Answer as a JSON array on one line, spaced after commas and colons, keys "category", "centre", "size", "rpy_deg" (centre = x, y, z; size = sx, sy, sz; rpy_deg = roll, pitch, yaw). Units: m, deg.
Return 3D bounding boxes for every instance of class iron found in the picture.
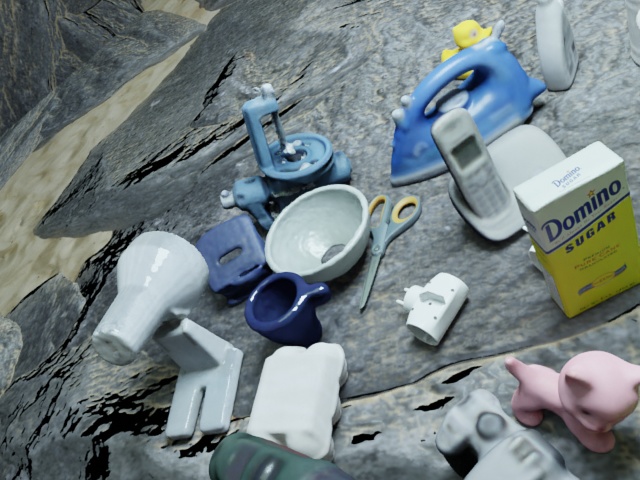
[{"category": "iron", "centre": [0.188, -0.197, 0.839], "size": [0.258, 0.142, 0.118], "rpy_deg": [-34, 40, 3]}]

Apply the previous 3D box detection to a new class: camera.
[{"category": "camera", "centre": [0.145, 0.223, 0.504], "size": [0.137, 0.101, 0.142], "rpy_deg": [-41, 40, -5]}]

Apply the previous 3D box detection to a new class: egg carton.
[{"category": "egg carton", "centre": [-0.024, 0.193, 0.677], "size": [0.107, 0.070, 0.150], "rpy_deg": [-12, 46, 27]}]

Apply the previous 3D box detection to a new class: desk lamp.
[{"category": "desk lamp", "centre": [-0.196, 0.123, 0.755], "size": [0.117, 0.214, 0.203], "rpy_deg": [-17, 44, 22]}]

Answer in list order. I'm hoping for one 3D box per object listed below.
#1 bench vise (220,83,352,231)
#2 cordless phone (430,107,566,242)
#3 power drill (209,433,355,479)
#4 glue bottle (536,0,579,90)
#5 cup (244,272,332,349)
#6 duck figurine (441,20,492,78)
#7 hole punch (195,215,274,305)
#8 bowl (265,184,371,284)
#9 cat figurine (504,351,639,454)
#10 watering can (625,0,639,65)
[{"category": "bench vise", "centre": [-0.074, -0.120, 0.893], "size": [0.207, 0.220, 0.121], "rpy_deg": [-42, 40, -5]}, {"category": "cordless phone", "centre": [0.216, -0.101, 0.694], "size": [0.147, 0.186, 0.094], "rpy_deg": [-40, 40, -3]}, {"category": "power drill", "centre": [0.016, 0.243, 0.494], "size": [0.228, 0.209, 0.076], "rpy_deg": [7, 57, 40]}, {"category": "glue bottle", "centre": [0.329, -0.301, 0.812], "size": [0.037, 0.174, 0.078], "rpy_deg": [5, 55, 38]}, {"category": "cup", "centre": [-0.026, 0.098, 0.749], "size": [0.117, 0.095, 0.091], "rpy_deg": [-20, 43, 19]}, {"category": "duck figurine", "centre": [0.249, -0.326, 0.961], "size": [0.104, 0.086, 0.077], "rpy_deg": [0, 52, 35]}, {"category": "hole punch", "centre": [-0.128, 0.029, 0.890], "size": [0.108, 0.091, 0.101], "rpy_deg": [-31, 41, 7]}, {"category": "bowl", "centre": [0.008, 0.003, 0.831], "size": [0.167, 0.075, 0.167], "rpy_deg": [-20, 43, 20]}, {"category": "cat figurine", "centre": [0.228, 0.133, 0.516], "size": [0.127, 0.118, 0.067], "rpy_deg": [10, 59, 41]}, {"category": "watering can", "centre": [0.445, -0.321, 0.732], "size": [0.100, 0.195, 0.173], "rpy_deg": [-14, 45, 25]}]
